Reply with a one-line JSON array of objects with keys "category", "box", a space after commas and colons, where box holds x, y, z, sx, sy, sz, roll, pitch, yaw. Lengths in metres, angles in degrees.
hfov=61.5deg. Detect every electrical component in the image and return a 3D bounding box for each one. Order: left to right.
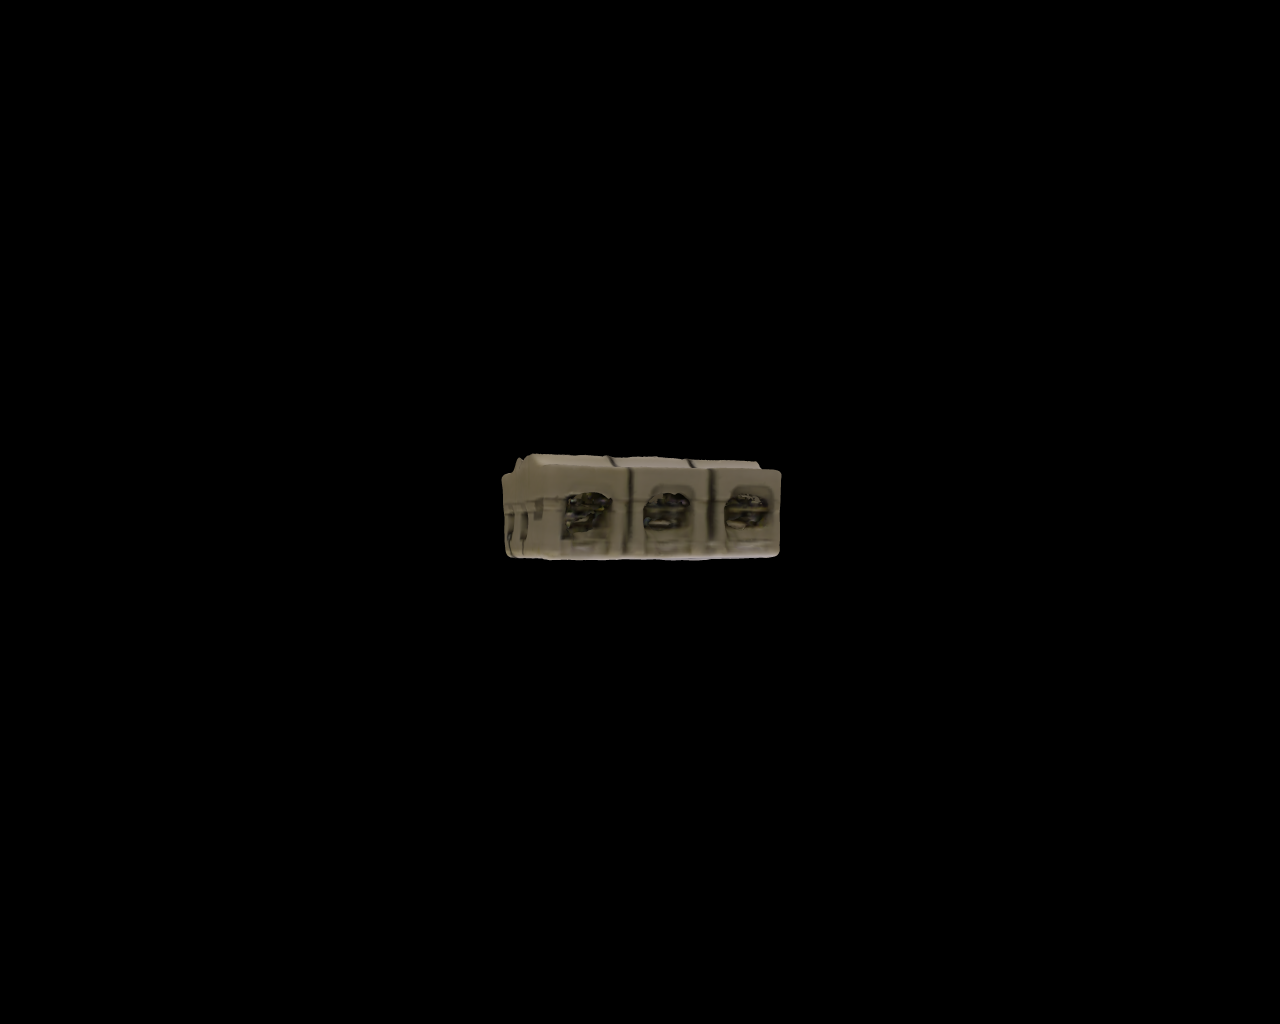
[{"category": "electrical component", "box": [0.001, -0.003, 0.650, 0.150, 0.061, 0.089, 1, -3, -23]}]
